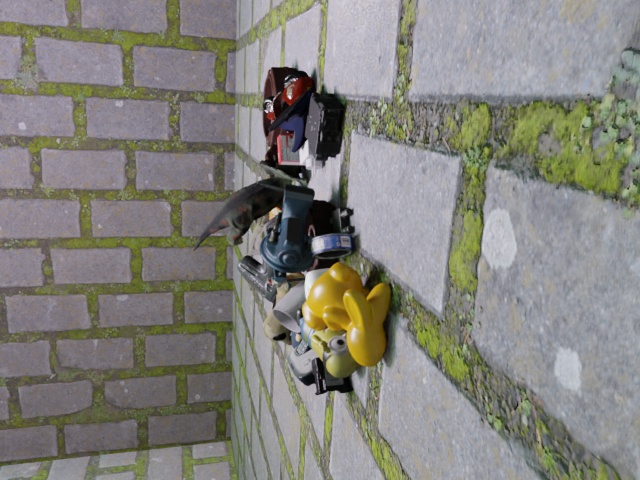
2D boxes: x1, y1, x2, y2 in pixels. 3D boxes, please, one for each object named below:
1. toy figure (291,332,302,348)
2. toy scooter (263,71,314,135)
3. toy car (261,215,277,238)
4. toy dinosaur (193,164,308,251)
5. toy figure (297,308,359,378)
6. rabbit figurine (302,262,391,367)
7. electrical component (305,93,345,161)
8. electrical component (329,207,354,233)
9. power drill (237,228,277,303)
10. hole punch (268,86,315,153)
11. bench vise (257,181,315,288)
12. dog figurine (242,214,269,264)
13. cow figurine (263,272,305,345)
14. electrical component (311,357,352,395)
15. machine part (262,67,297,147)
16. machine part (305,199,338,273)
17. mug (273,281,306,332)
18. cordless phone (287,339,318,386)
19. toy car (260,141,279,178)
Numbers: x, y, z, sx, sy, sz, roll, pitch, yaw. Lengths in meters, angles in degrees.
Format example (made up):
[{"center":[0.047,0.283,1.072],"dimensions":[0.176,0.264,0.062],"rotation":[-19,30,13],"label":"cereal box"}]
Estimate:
[{"center":[-0.042,0.211,1.389],"dimensions":[0.064,0.058,0.154],"rotation":[-124,38,-64],"label":"toy figure"},{"center":[-0.071,-0.339,1.390],"dimensions":[0.184,0.075,0.135],"rotation":[-30,79,44],"label":"toy scooter"},{"center":[-0.122,-0.009,1.590],"dimensions":[0.109,0.103,0.162],"rotation":[114,153,-59],"label":"toy car"},{"center":[-0.183,-0.101,1.453],"dimensions":[0.131,0.405,0.192],"rotation":[50,167,27],"label":"toy dinosaur"},{"center":[0.017,0.203,1.091],"dimensions":[0.180,0.082,0.089],"rotation":[35,147,51],"label":"toy figure"},{"center":[0.066,0.130,0.934],"dimensions":[0.173,0.122,0.162],"rotation":[63,144,30],"label":"rabbit figurine"},{"center":[0.008,-0.244,1.177],"dimensions":[0.115,0.058,0.134],"rotation":[-112,26,-58],"label":"electrical component"},{"center":[0.044,-0.033,1.114],"dimensions":[0.094,0.021,0.063],"rotation":[157,111,-66],"label":"electrical component"},{"center":[-0.114,0.082,1.513],"dimensions":[0.086,0.232,0.207],"rotation":[-36,-26,-53],"label":"power drill"},{"center":[-0.045,-0.284,1.277],"dimensions":[0.116,0.092,0.142],"rotation":[-33,16,46],"label":"hole punch"},{"center":[-0.073,0.003,1.173],"dimensions":[0.224,0.129,0.240],"rotation":[-104,23,-43],"label":"bench vise"},{"center":[-0.168,-0.019,1.802],"dimensions":[0.172,0.121,0.190],"rotation":[-11,59,42],"label":"dog figurine"},{"center":[-0.093,0.172,1.420],"dimensions":[0.086,0.127,0.195],"rotation":[20,83,36],"label":"cow figurine"},{"center":[0.022,0.261,1.125],"dimensions":[0.047,0.075,0.119],"rotation":[124,146,-66],"label":"electrical component"},{"center":[-0.115,-0.385,1.573],"dimensions":[0.200,0.087,0.201],"rotation":[108,157,-51],"label":"machine part"},{"center":[-0.003,-0.004,1.232],"dimensions":[0.179,0.056,0.179],"rotation":[178,90,-75],"label":"machine part"},{"center":[-0.038,0.147,1.228],"dimensions":[0.110,0.107,0.080],"rotation":[5,139,44],"label":"mug"},{"center":[0.001,0.225,1.215],"dimensions":[0.147,0.089,0.184],"rotation":[-147,77,-73],"label":"cordless phone"},{"center":[-0.126,-0.212,1.578],"dimensions":[0.089,0.053,0.202],"rotation":[-53,-13,-16],"label":"toy car"}]
